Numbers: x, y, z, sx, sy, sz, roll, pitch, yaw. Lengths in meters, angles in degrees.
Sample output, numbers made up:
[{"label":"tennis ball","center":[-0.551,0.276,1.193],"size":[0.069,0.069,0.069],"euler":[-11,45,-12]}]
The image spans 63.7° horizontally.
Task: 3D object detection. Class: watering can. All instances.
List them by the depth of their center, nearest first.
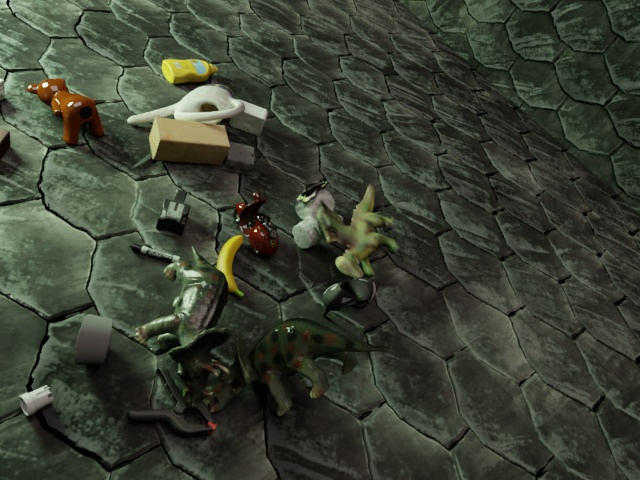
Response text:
[{"label":"watering can","center":[-0.402,-0.413,1.608],"size":[0.347,0.102,0.229],"euler":[-3,29,2]}]

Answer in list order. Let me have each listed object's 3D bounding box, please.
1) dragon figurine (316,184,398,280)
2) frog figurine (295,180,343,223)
[{"label":"dragon figurine","center":[0.093,-0.046,1.466],"size":[0.240,0.120,0.420],"euler":[27,40,-34]},{"label":"frog figurine","center":[0.005,-0.078,1.541],"size":[0.157,0.122,0.140],"euler":[61,30,-18]}]
